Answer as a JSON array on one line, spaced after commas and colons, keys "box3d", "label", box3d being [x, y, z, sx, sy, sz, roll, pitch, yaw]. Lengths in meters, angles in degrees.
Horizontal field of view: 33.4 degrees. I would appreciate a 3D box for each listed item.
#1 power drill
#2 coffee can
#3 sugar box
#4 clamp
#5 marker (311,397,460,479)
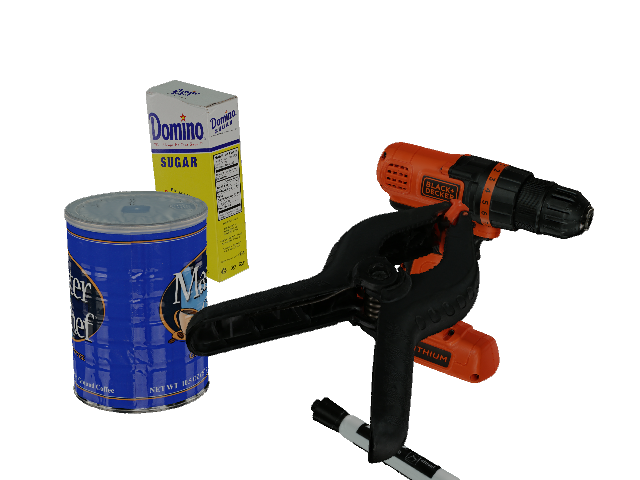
[{"box3d": [0.126, 0.021, 0.895, 0.185, 0.188, 0.057, 19, 25, 29], "label": "power drill"}, {"box3d": [-0.134, 0.042, 0.790, 0.103, 0.140, 0.103, 1, 16, 0], "label": "coffee can"}, {"box3d": [-0.117, -0.057, 1.016, 0.093, 0.176, 0.048, 19, 34, 40], "label": "sugar box"}, {"box3d": [0.032, 0.037, 0.529, 0.171, 0.039, 0.120, -33, 58, -31], "label": "clamp"}, {"box3d": [0.043, 0.144, 0.745, 0.121, 0.020, 0.020, 28, 14, 28], "label": "marker"}]
